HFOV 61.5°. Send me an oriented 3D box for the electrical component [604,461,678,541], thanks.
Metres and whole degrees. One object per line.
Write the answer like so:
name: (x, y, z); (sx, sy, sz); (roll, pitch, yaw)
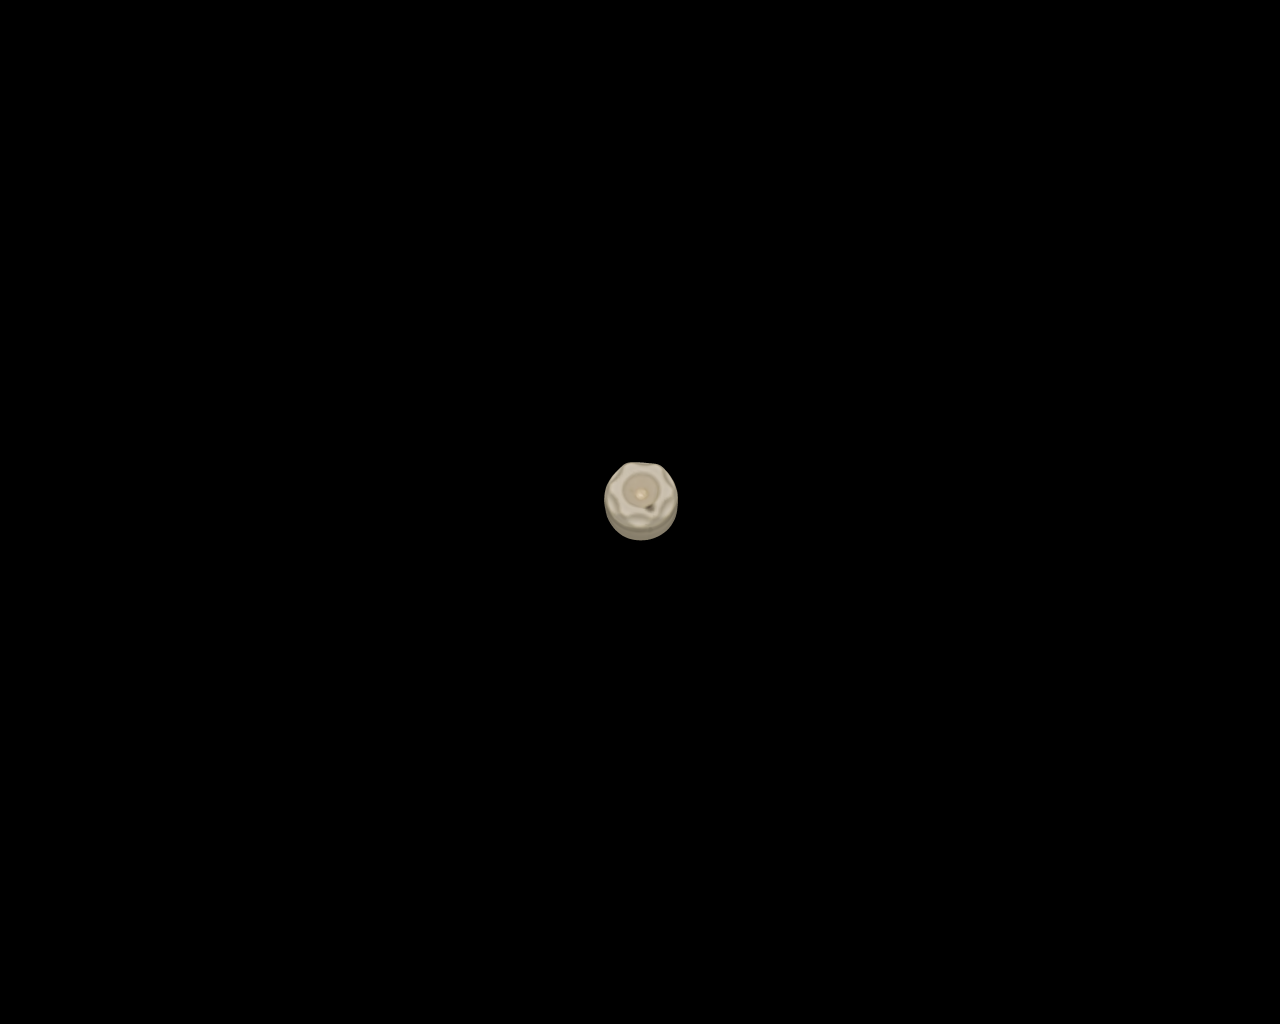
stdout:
electrical component: (0.001, -0.003, 0.650); (0.043, 0.043, 0.062); (0, -21, 0)
